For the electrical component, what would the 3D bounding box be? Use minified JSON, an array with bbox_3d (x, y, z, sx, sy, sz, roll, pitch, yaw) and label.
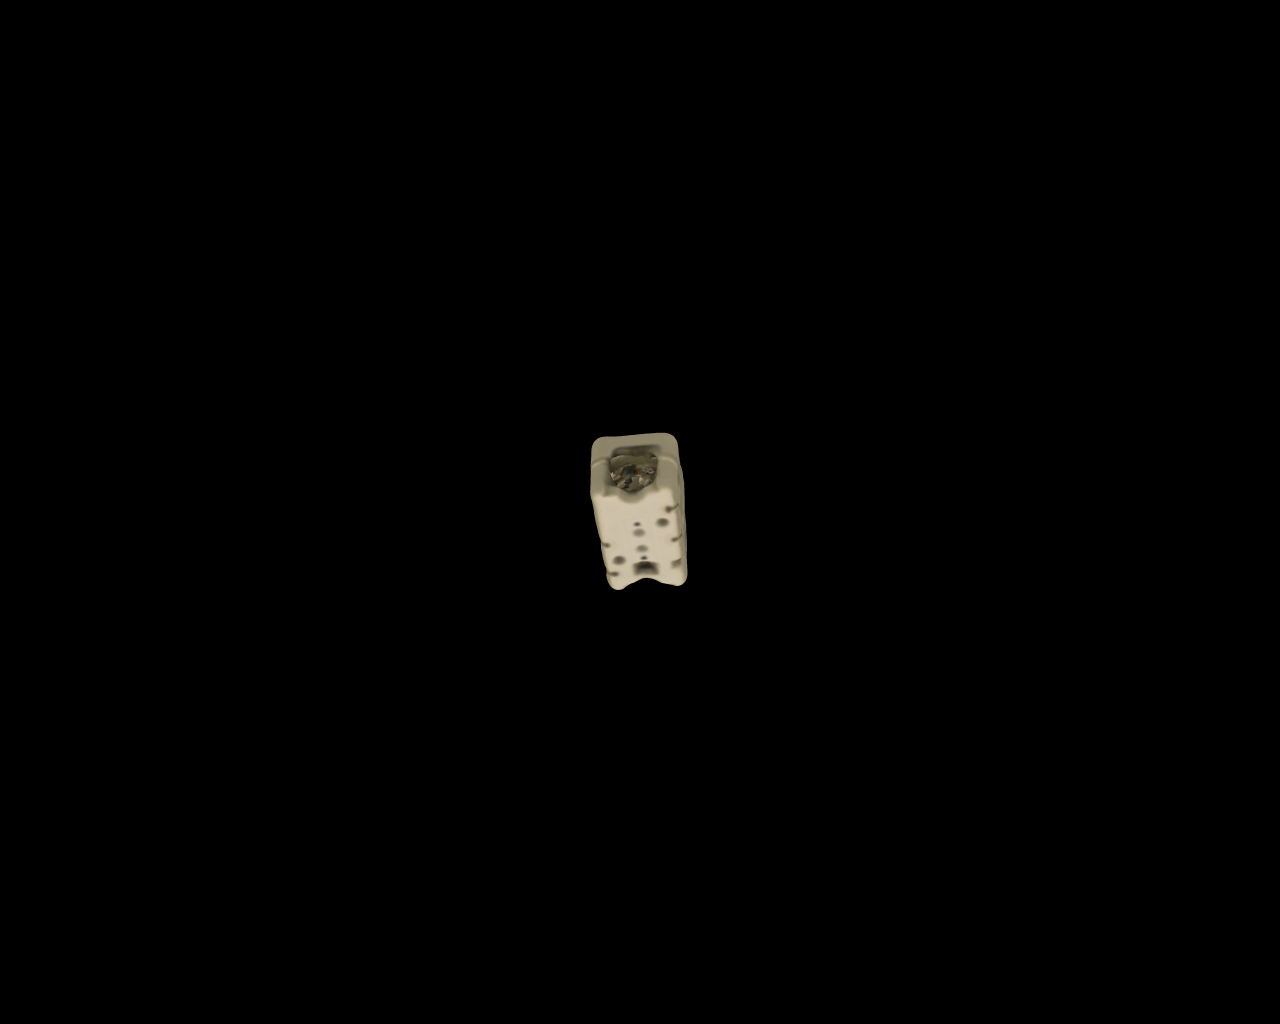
[{"bbox_3d":[0.001,-0.003,0.650,0.050,0.056,0.089,-4,-43,4],"label":"electrical component"}]
